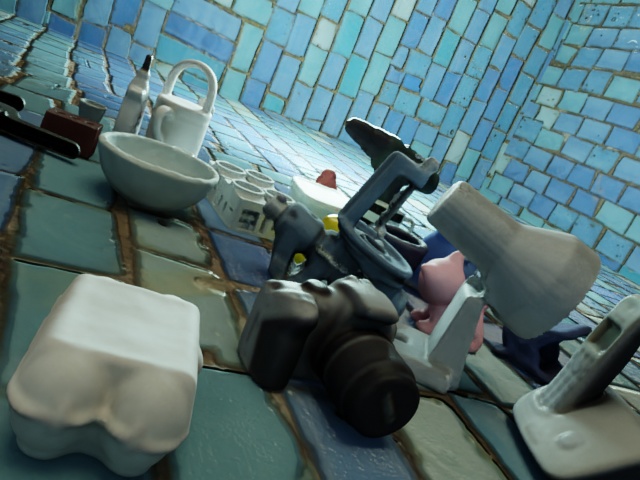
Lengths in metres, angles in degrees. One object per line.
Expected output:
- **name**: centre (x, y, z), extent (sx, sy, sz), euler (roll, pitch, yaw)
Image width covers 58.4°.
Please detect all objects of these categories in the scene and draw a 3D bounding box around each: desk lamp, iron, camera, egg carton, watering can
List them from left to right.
- **egg carton**: centre (-0.132, 0.081, 0.373), extent (0.107, 0.069, 0.150), euler (19, 15, -18)
- **watering can**: centre (-0.246, -0.228, 1.029), extent (0.101, 0.194, 0.172), euler (20, 15, -14)
- **camera**: centre (0.020, 0.095, 0.498), extent (0.144, 0.101, 0.136), euler (16, 17, -27)
- **iron**: centre (0.232, 0.027, 0.980), extent (0.118, 0.141, 0.259), euler (31, 16, 26)
- **desk lamp**: centre (0.164, 0.057, 0.629), extent (0.203, 0.213, 0.118), euler (25, 15, 3)

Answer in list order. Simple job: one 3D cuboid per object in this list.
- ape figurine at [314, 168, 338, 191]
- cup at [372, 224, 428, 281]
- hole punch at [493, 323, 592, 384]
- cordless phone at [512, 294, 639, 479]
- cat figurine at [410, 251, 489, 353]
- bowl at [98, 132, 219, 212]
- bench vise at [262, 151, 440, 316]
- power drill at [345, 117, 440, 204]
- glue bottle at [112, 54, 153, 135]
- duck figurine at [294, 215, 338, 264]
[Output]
- **ape figurine**: centre (0.009, -0.107, 1.200), extent (0.078, 0.092, 0.076), euler (17, 16, -24)
- **cup**: centre (0.107, 0.031, 0.863), extent (0.091, 0.095, 0.118), euler (29, 15, 18)
- **hole punch**: centre (0.316, 0.140, 0.814), extent (0.100, 0.091, 0.109), euler (35, 18, 36)
- **cordless phone**: centre (0.273, 0.145, 0.547), extent (0.094, 0.185, 0.147), euler (22, 15, -6)
- **cat figurine**: centre (0.180, 0.075, 0.778), extent (0.128, 0.118, 0.067), euler (22, 15, -8)
- **bowl**: centre (-0.229, -0.085, 0.791), extent (0.167, 0.075, 0.167), euler (22, 15, -6)
- **bench vise**: centre (0.042, -0.020, 0.697), extent (0.208, 0.220, 0.121), euler (19, 16, -19)
- **power drill**: centre (0.121, -0.116, 1.176), extent (0.230, 0.208, 0.075), euler (19, 15, -16)
- **glue bottle**: centre (-0.319, -0.236, 0.985), extent (0.037, 0.173, 0.078), euler (20, 15, -14)
- **duck figurine**: centre (0.008, 0.003, 0.827), extent (0.105, 0.086, 0.077), euler (12, 18, -37)
